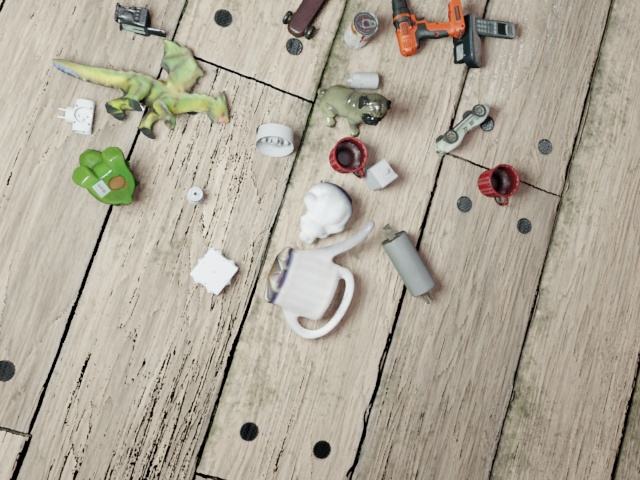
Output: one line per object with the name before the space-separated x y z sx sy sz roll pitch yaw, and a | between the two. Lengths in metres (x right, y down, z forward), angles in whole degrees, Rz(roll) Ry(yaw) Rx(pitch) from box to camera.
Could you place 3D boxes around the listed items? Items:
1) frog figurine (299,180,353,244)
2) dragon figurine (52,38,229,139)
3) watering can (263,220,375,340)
frog figurine | 0.004 -0.067 1.329 0.161 0.123 0.135 -48 117 -21
dragon figurine | -0.410 -0.398 1.280 0.408 0.120 0.247 34 63 -11
watering can | -0.008 0.079 1.315 0.224 0.104 0.347 22 91 -10
